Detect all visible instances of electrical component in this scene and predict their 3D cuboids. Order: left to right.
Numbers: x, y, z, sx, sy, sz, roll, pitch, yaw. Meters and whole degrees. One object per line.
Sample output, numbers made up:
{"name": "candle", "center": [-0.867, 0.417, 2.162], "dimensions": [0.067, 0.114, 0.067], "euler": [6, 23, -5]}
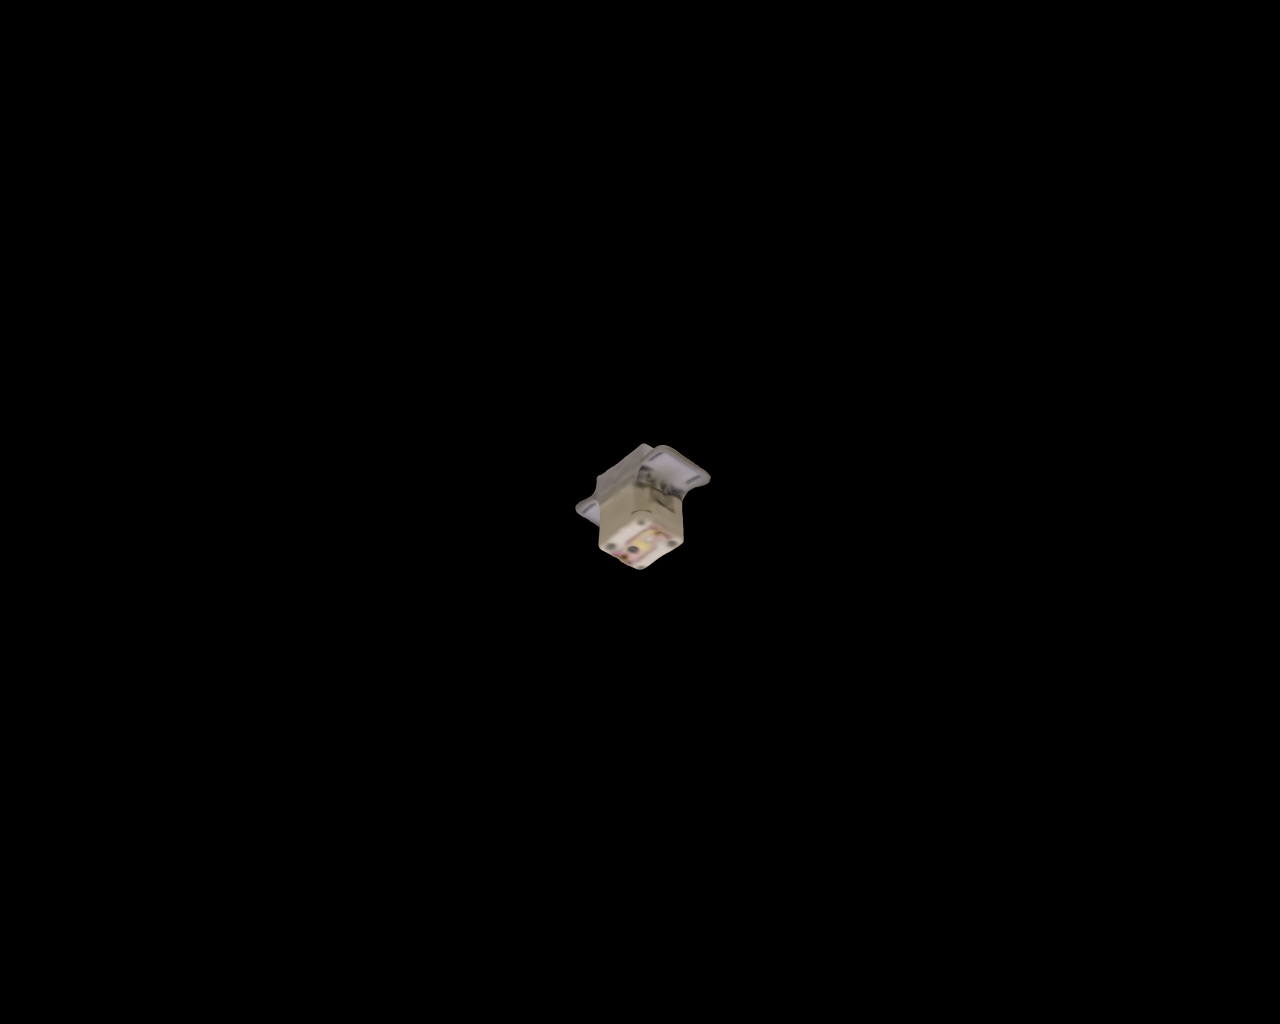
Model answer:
{"name": "electrical component", "center": [0.001, -0.003, 0.650], "dimensions": [0.042, 0.064, 0.081], "euler": [30, -49, -31]}
